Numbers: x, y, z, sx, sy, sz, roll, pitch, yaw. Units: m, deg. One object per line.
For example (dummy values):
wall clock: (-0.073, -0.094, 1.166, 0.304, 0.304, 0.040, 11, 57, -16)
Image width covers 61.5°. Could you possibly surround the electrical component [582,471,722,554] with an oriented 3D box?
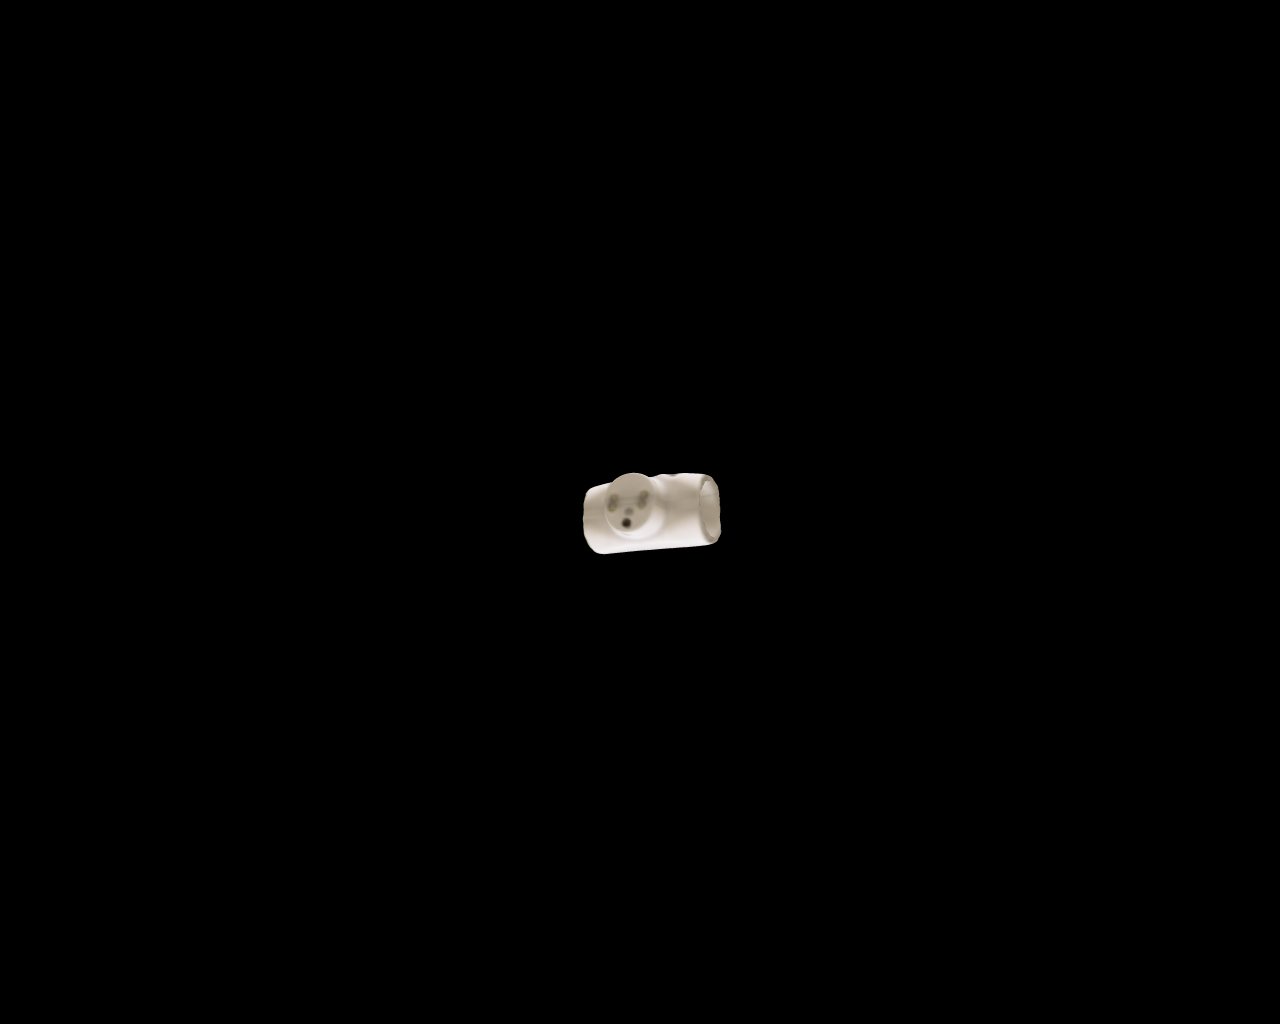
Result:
electrical component: (0.001, -0.003, 0.650, 0.077, 0.044, 0.079, -6, -15, 22)
